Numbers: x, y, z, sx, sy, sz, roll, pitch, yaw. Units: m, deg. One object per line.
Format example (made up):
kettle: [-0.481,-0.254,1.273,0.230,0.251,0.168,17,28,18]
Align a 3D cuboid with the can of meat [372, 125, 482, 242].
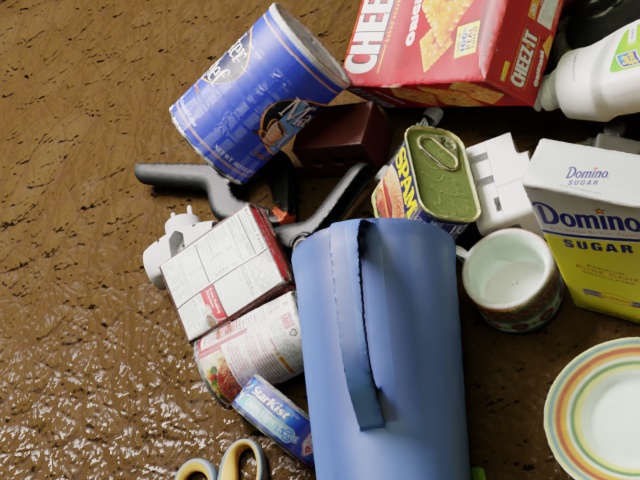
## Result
can of meat: [0.088,-0.032,0.914,0.084,0.057,0.102,120,150,-47]

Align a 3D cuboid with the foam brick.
foam brick: [0.023,-0.096,1.029,0.078,0.053,0.051,-3,58,29]

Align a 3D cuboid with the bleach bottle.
bleach bottle: [0.291,-0.154,0.859,0.251,0.068,0.102,-13,40,33]

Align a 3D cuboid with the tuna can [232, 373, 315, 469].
tuna can: [-0.030,0.148,0.870,0.086,0.086,0.033,32,80,40]

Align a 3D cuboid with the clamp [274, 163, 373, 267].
clamp: [-0.006,0.001,0.986,0.172,0.039,0.120,-19,53,17]

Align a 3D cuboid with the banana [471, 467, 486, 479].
banana: [0.185,0.203,0.744,0.198,0.037,0.069,5,62,31]

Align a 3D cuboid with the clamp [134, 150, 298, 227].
clamp: [-0.080,-0.079,1.085,0.164,0.036,0.210,-47,51,-7]

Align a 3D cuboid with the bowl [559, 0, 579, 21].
bowl: [0.216,-0.260,1.030,0.162,0.055,0.162,-15,53,20]

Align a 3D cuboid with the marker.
marker: [0.093,-0.100,1.014,0.020,0.020,0.121,27,75,39]

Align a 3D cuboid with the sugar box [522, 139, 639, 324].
sugar box: [0.214,0.001,0.772,0.093,0.176,0.048,15,68,36]

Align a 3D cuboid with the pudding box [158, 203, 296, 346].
pudding box: [-0.083,0.034,0.970,0.114,0.039,0.090,-33,62,15]

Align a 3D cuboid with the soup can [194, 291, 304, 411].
soup can: [-0.050,0.095,0.929,0.102,0.068,0.068,-28,50,9]

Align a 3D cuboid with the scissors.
scissors: [-0.095,0.259,0.877,0.096,0.016,0.201,-3,58,29]

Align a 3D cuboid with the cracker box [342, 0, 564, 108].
cracker box: [0.119,-0.206,0.967,0.214,0.072,0.164,10,82,55]

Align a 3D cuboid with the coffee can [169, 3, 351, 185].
coffee can: [-0.056,-0.136,0.999,0.140,0.102,0.103,-42,48,14]

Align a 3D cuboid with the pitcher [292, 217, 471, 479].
pitcher: [0.046,0.109,0.804,0.145,0.149,0.243,-40,46,49]
